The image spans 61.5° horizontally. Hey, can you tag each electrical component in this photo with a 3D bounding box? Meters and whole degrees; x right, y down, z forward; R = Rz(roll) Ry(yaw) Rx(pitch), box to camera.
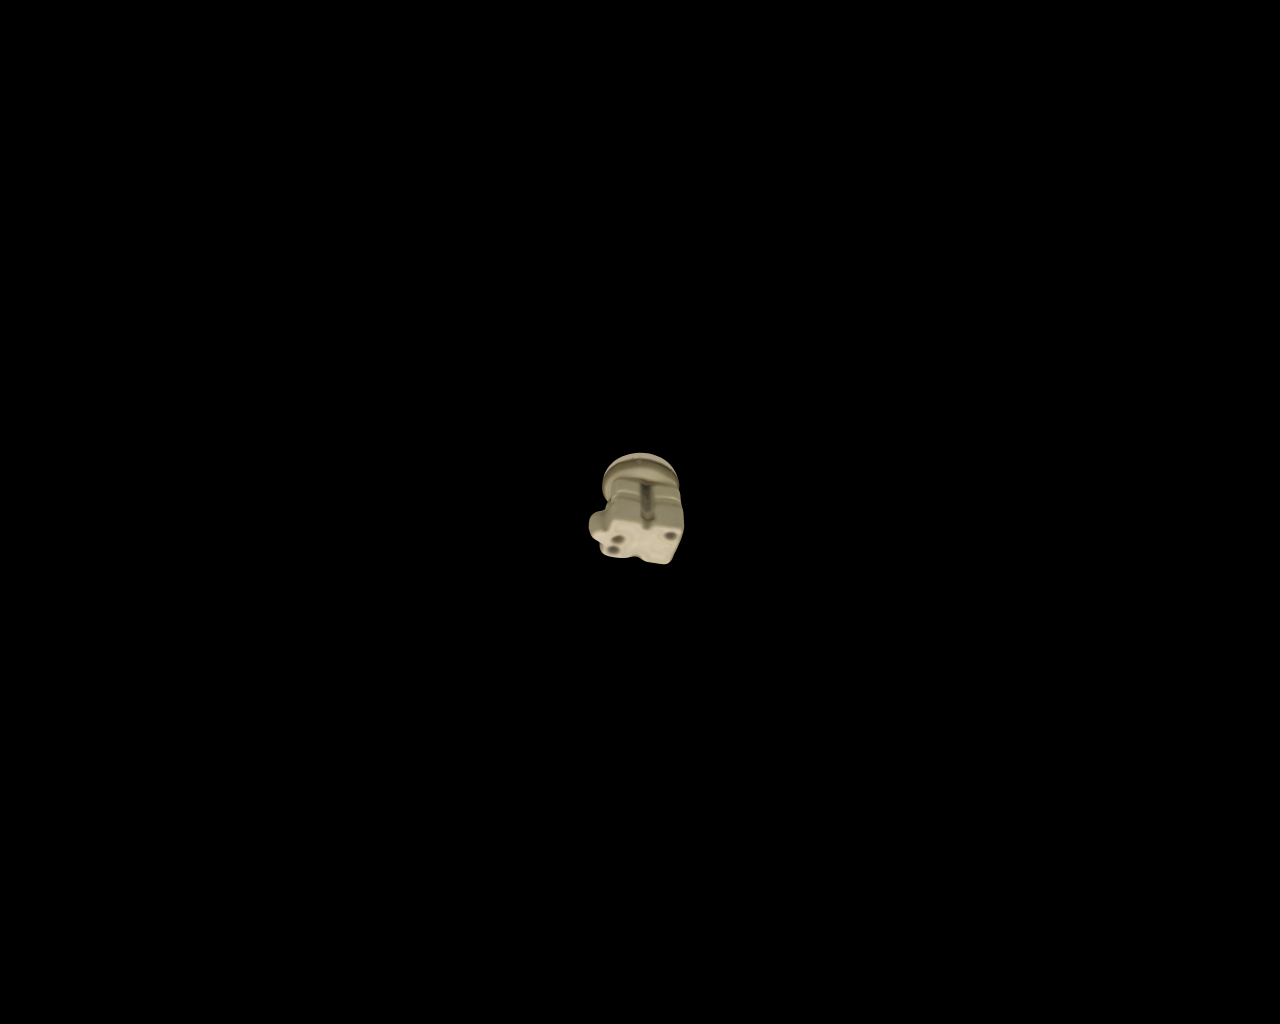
[{"bbox_3d":[0.001,-0.003,0.650,0.066,0.055,0.048,10,-43,-11],"label":"electrical component"}]
